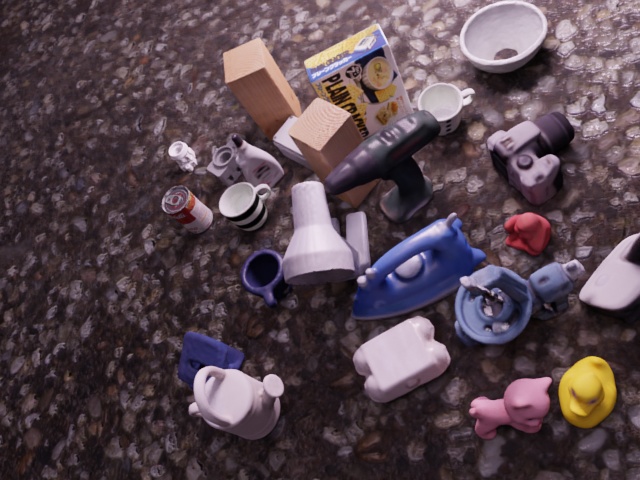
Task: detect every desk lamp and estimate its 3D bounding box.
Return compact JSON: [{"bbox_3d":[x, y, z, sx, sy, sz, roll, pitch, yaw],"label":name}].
[{"bbox_3d":[0.009,0.004,1.019,0.117,0.214,0.203,-13,60,17],"label":"desk lamp"}]

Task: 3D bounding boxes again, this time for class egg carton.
[{"bbox_3d":[0.134,0.200,0.950,0.150,0.070,0.107,-31,56,6],"label":"egg carton"}]

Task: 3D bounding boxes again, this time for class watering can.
[{"bbox_3d":[-0.144,0.266,0.961,0.173,0.195,0.100,-36,56,2],"label":"watering can"}]

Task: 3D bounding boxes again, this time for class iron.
[{"bbox_3d":[0.145,0.048,0.981,0.258,0.142,0.118,-33,56,5],"label":"iron"}]

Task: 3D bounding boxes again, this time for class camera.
[{"bbox_3d":[0.385,-0.161,1.010,0.137,0.101,0.143,-34,56,4],"label":"camera"}]

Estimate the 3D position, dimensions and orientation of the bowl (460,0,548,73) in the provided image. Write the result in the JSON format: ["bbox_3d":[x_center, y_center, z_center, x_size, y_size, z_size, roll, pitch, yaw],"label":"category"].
[{"bbox_3d":[0.370,-0.395,1.154,0.167,0.075,0.167,-10,61,19],"label":"bowl"}]

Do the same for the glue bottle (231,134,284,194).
[{"bbox_3d":[-0.140,-0.167,1.197,0.078,0.174,0.037,-45,56,-3],"label":"glue bottle"}]

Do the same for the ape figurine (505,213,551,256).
[{"bbox_3d":[0.348,-0.017,0.957,0.076,0.092,0.077,-24,57,11],"label":"ape figurine"}]

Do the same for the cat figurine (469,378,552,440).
[{"bbox_3d":[0.279,0.243,0.835,0.127,0.118,0.067,-16,59,15],"label":"cat figurine"}]

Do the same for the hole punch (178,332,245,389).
[{"bbox_3d":[-0.210,0.234,1.069,0.108,0.091,0.101,13,70,28],"label":"hole punch"}]

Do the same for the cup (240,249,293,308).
[{"bbox_3d":[-0.088,0.087,1.090,0.091,0.095,0.117,-25,57,10],"label":"cup"}]

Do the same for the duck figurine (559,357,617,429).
[{"bbox_3d":[0.385,0.213,0.824,0.077,0.086,0.105,19,73,30],"label":"duck figurine"}]

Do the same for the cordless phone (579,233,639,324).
[{"bbox_3d":[0.451,0.032,0.830,0.093,0.186,0.148,35,82,33],"label":"cordless phone"}]

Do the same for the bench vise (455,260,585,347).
[{"bbox_3d":[0.284,0.068,0.862,0.207,0.220,0.121,-42,56,-1],"label":"bench vise"}]

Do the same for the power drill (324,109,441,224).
[{"bbox_3d":[0.128,-0.119,1.034,0.229,0.209,0.075,-43,56,-2],"label":"power drill"}]
